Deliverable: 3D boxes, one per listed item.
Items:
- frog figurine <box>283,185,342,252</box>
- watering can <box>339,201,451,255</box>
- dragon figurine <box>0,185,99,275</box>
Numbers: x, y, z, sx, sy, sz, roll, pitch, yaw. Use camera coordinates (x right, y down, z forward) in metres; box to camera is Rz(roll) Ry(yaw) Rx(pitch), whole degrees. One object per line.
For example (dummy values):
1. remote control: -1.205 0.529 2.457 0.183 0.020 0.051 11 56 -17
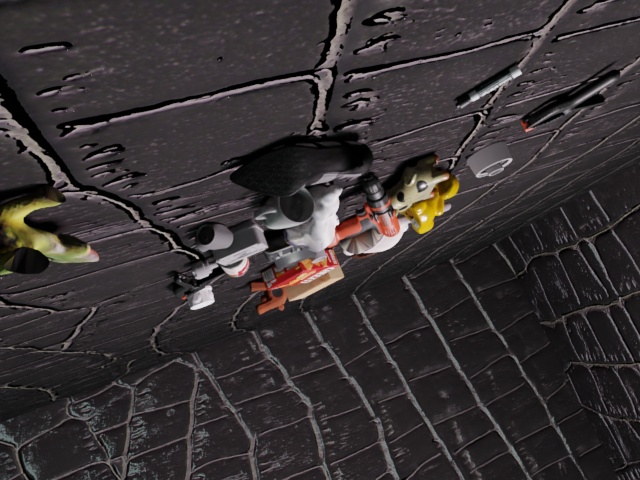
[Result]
1. frog figurine: 0.003 -0.055 1.097 0.157 0.122 0.140 -39 -168 28
2. watering can: 0.196 -0.037 1.497 0.344 0.105 0.224 -29 165 28
3. dragon figurine: -0.477 0.022 0.657 0.240 0.123 0.412 -23 168 41
